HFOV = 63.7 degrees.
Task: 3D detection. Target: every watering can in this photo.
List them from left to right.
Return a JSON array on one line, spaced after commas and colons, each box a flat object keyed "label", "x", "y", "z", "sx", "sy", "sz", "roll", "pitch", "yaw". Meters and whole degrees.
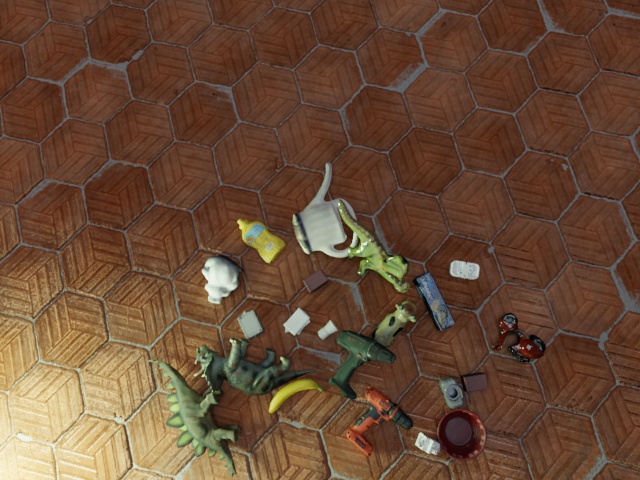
[{"label": "watering can", "x": 0.006, "y": -0.093, "z": 1.850, "sx": 0.224, "sy": 0.103, "sz": 0.351, "roll": -19, "pitch": 78, "yaw": -2}]

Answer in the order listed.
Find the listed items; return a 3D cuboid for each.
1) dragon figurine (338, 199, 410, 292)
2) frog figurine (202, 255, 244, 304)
[{"label": "dragon figurine", "x": 0.204, "y": 0.039, "z": 1.727, "sx": 0.244, "sy": 0.402, "sz": 0.124, "roll": 19, "pitch": 60, "yaw": 44}, {"label": "frog figurine", "x": -0.354, "y": 0.137, "z": 1.806, "sx": 0.137, "sy": 0.121, "sz": 0.162, "roll": 32, "pitch": 69, "yaw": -12}]
